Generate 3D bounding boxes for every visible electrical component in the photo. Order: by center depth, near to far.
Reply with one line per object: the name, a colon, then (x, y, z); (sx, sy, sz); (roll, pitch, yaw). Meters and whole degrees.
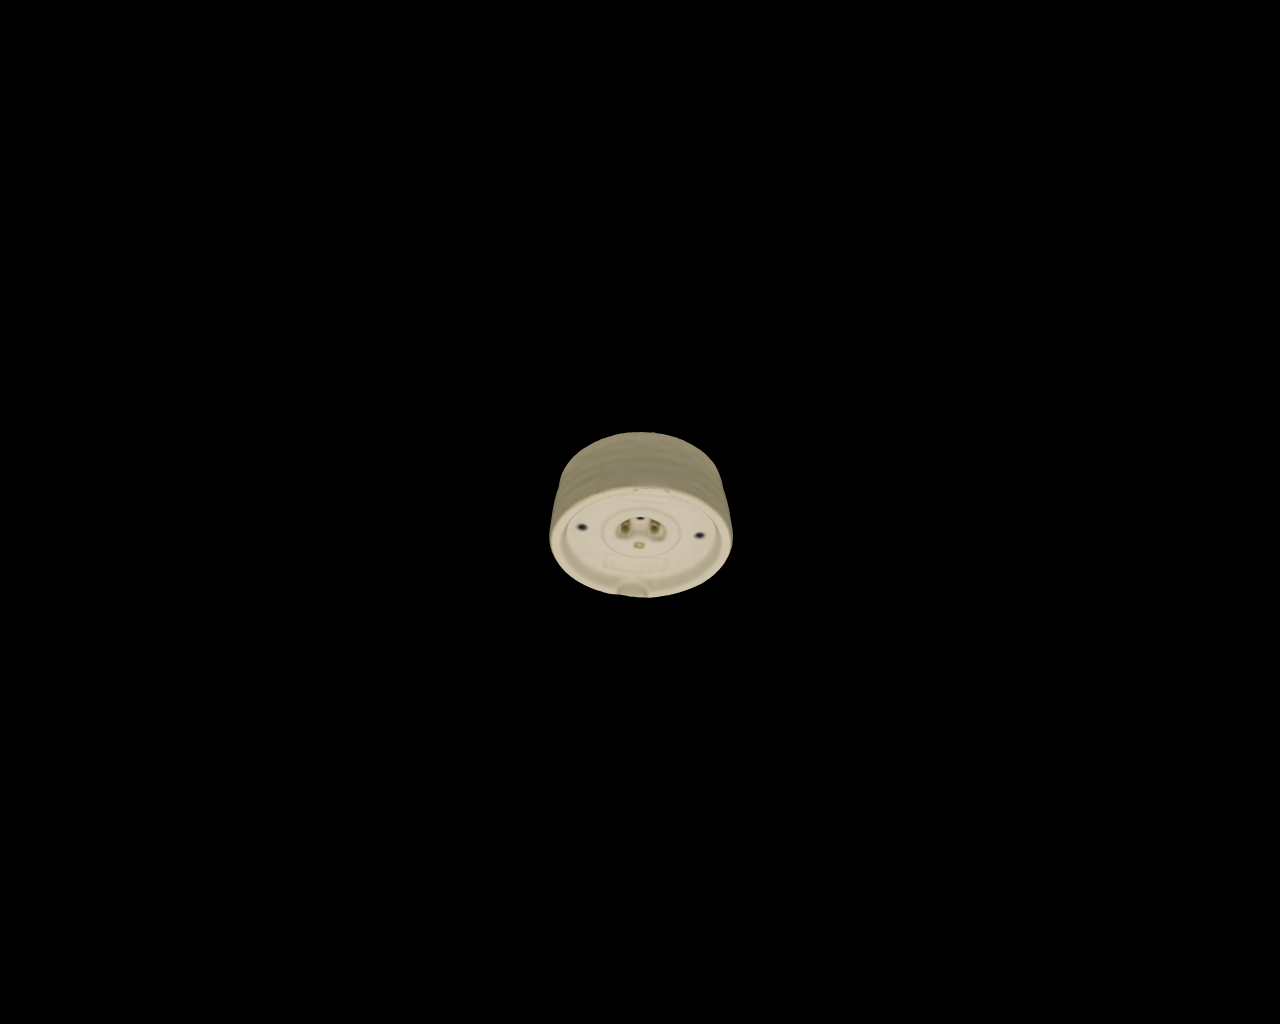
electrical component: (0.001, -0.003, 0.650); (0.108, 0.060, 0.108); (0, -40, 0)
